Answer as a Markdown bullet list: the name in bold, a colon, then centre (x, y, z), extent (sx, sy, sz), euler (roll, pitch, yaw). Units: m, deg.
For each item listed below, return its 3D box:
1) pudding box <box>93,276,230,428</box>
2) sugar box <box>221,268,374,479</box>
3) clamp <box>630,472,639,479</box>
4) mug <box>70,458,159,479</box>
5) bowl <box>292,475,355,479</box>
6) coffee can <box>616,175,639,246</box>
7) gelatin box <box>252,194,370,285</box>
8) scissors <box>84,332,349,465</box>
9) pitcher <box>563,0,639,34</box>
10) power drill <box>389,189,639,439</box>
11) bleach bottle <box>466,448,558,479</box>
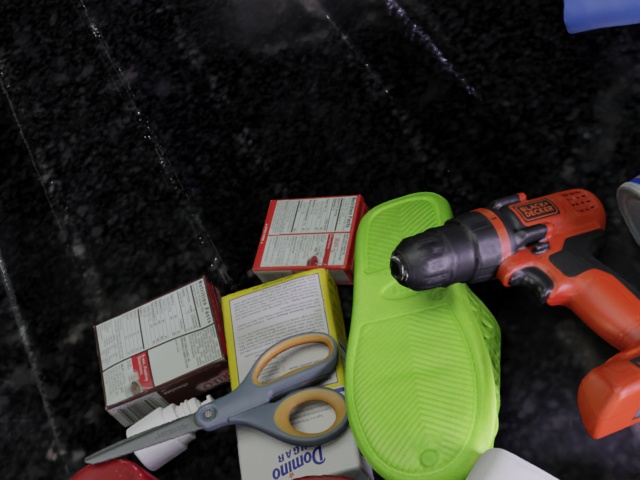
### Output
- **pudding box**: centre (-0.129, 0.093, 0.895), extent (0.113, 0.039, 0.090), euler (-23, 51, 7)
- **sugar box**: centre (-0.020, 0.113, 0.827), extent (0.093, 0.048, 0.176), euler (-17, 57, 12)
- **clamp**: centre (0.181, 0.225, 0.667), extent (0.171, 0.039, 0.120), euler (-30, 41, 3)
- **mug**: centre (-0.147, 0.223, 0.789), extent (0.093, 0.081, 0.117), euler (4, 61, 27)
- **bowl**: centre (0.001, 0.245, 0.723), extent (0.162, 0.055, 0.162), euler (-12, 55, 17)
- **coffee can**: centre (0.295, -0.035, 0.742), extent (0.140, 0.102, 0.103), euler (-35, 51, 0)
- **gelatin box**: centre (-0.006, 0.001, 0.903), extent (0.089, 0.030, 0.073), euler (-2, 57, 24)
- **scissors**: centre (-0.064, 0.139, 0.773), extent (0.201, 0.016, 0.096), euler (-33, 58, -11)
- **pitcher**: centre (0.317, -0.249, 0.867), extent (0.243, 0.145, 0.149), euler (-1, 71, 19)
- **power drill**: centre (0.163, 0.044, 0.738), extent (0.184, 0.057, 0.188), euler (-16, 51, -26)
- **bleach bottle**: centre (0.079, 0.254, 0.627), extent (0.102, 0.068, 0.250), euler (29, 75, 11)
